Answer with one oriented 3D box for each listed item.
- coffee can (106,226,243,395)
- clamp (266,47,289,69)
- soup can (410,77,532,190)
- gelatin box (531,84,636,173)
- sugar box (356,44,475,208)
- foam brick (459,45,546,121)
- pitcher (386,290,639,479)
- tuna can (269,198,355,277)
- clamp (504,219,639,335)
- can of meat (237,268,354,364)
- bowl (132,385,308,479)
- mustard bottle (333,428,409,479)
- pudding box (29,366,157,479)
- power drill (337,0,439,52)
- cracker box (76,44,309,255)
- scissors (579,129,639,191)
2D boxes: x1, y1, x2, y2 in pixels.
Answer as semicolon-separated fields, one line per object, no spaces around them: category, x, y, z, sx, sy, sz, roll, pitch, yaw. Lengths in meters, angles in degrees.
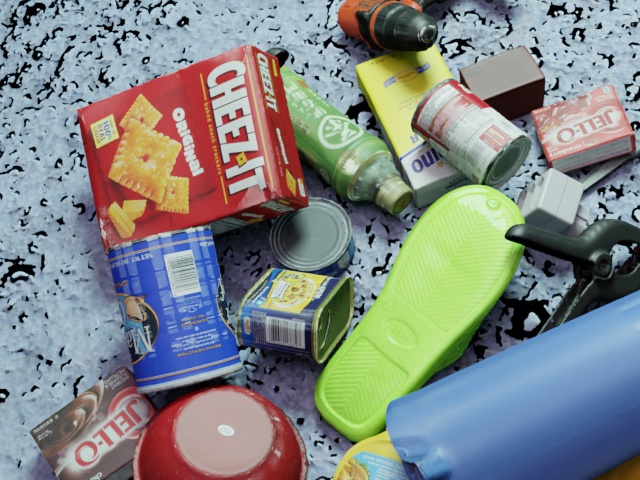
coffee can;-0.138;0.066;1.013;0.103;0.103;0.140;-14;88;4
clamp;-0.108;-0.097;1.141;0.210;0.036;0.164;-17;77;28
soup can;0.148;-0.104;1.051;0.068;0.068;0.102;-41;64;-12
gelatin box;0.269;-0.113;1.090;0.089;0.030;0.073;-18;51;11
sugar box;0.111;-0.127;1.135;0.093;0.048;0.176;-23;57;-2
foam brick;0.193;-0.161;1.133;0.078;0.051;0.053;-20;57;0
pitcher;0.188;0.139;0.861;0.243;0.145;0.149;-30;28;16
tuna can;-0.007;0.001;1.093;0.086;0.033;0.086;-5;60;9
clamp;0.250;0.036;0.991;0.171;0.039;0.120;-7;97;-23
can of meat;-0.023;0.070;1.026;0.084;0.057;0.102;8;26;19
bowl;-0.088;0.187;0.963;0.162;0.055;0.162;4;48;-5
mustard bottle;0.053;0.232;0.934;0.096;0.058;0.191;14;65;24
pudding box;-0.207;0.190;1.026;0.113;0.039;0.090;-36;60;-9
power drill;0.127;-0.271;1.169;0.187;0.057;0.185;-33;29;-12
cracker box;-0.134;-0.085;1.089;0.214;0.072;0.164;-17;79;22
scissors;0.339;-0.090;1.081;0.096;0.016;0.201;32;72;26
